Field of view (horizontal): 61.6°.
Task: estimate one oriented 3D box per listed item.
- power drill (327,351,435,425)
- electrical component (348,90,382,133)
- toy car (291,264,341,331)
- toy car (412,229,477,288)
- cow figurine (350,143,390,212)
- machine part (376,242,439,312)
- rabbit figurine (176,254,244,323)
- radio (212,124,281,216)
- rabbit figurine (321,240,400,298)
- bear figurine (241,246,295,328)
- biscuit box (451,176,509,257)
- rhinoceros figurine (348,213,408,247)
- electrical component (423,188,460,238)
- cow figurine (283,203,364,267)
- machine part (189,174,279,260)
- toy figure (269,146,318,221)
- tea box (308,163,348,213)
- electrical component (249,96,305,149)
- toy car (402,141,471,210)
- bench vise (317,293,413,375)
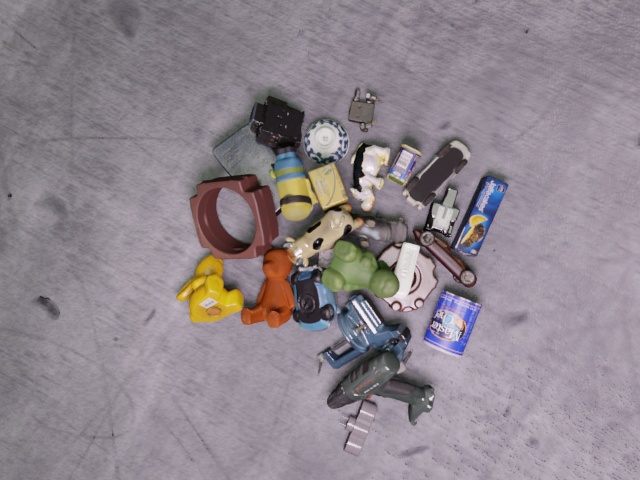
[{"bbox_3d":[0.153,0.367,1.290,0.207,0.086,0.232,29,125,-8],"label":"power drill"},{"bbox_3d":[0.114,-0.331,1.382,0.078,0.045,0.102,17,90,2],"label":"electrical component"},{"bbox_3d":[-0.006,0.140,1.329,0.109,0.103,0.161,-12,86,31],"label":"toy car"},{"bbox_3d":[0.313,0.040,1.341,0.053,0.089,0.202,-45,86,4],"label":"toy car"},{"bbox_3d":[0.115,-0.161,1.367,0.098,0.068,0.167,17,86,9],"label":"cow figurine"},{"bbox_3d":[0.211,0.094,1.363,0.179,0.056,0.179,0,87,3],"label":"machine part"},{"bbox_3d":[-0.278,0.120,1.360,0.162,0.121,0.173,-38,44,29],"label":"rabbit figurine"},{"bbox_3d":[-0.155,-0.177,1.383,0.131,0.073,0.229,-40,89,1],"label":"radio"},{"bbox_3d":[0.112,0.091,1.268,0.170,0.159,0.121,28,94,25],"label":"rabbit figurine"},{"bbox_3d":[-0.119,0.111,1.347,0.120,0.132,0.195,4,96,27],"label":"bear figurine"},{"bbox_3d":[0.401,-0.059,1.351,0.059,0.063,0.202,24,91,2],"label":"biscuit box"},{"bbox_3d":[0.124,-0.028,1.349,0.191,0.112,0.073,10,105,16],"label":"rhinoceros figurine"},{"bbox_3d":[0.313,-0.071,1.363,0.075,0.048,0.119,14,89,3],"label":"electrical component"},{"bbox_3d":[-0.003,-0.004,1.283,0.195,0.127,0.085,-37,80,27],"label":"cow figurine"},{"bbox_3d":[-0.210,-0.057,1.332,0.201,0.087,0.201,-2,109,28],"label":"machine part"},{"bbox_3d":[-0.071,-0.135,1.297,0.082,0.089,0.180,-9,95,38],"label":"toy figure"},{"bbox_3d":[0.022,-0.124,1.321,0.068,0.169,0.098,-21,86,1],"label":"tea box"},{"bbox_3d":[-0.110,-0.291,1.348,0.134,0.058,0.115,15,60,-20],"label":"electrical component"},{"bbox_3d":[0.296,-0.164,1.363,0.073,0.056,0.201,44,94,4],"label":"toy car"},{"bbox_3d":[0.101,0.259,1.341,0.240,0.129,0.223,-36,97,22],"label":"bench vise"}]
